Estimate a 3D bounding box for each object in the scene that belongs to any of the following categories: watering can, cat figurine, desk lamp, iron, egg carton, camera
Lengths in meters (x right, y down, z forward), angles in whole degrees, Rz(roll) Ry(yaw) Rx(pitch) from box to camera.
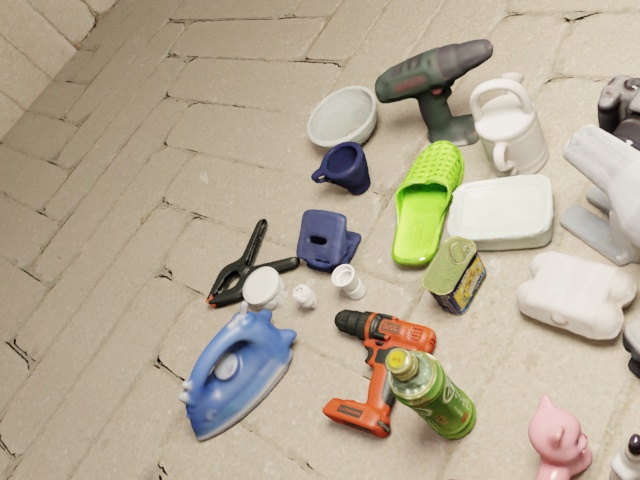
[{"bbox_3d":[0.310,-0.202,0.959,0.100,0.195,0.173,-20,50,20],"label":"watering can"},{"bbox_3d":[0.282,0.261,0.693,0.067,0.118,0.128,8,63,37],"label":"cat figurine"},{"bbox_3d":[0.411,-0.053,0.771,0.118,0.214,0.202,-42,46,0],"label":"desk lamp"},{"bbox_3d":[-0.165,0.226,0.994,0.118,0.142,0.258,30,77,43],"label":"iron"},{"bbox_3d":[0.358,0.078,0.811,0.149,0.070,0.107,17,69,40],"label":"egg carton"},{"bbox_3d":[0.490,-0.184,0.894,0.137,0.101,0.142,-49,46,-7],"label":"camera"}]

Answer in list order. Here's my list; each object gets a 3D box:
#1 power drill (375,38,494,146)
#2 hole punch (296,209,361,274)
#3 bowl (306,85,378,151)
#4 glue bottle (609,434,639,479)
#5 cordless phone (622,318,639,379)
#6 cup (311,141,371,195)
[{"bbox_3d":[0.226,-0.265,1.050,0.228,0.209,0.075,-3,57,32],"label":"power drill"},{"bbox_3d":[0.010,0.004,1.077,0.108,0.091,0.101,9,64,37],"label":"hole punch"},{"bbox_3d":[0.059,-0.249,1.242,0.167,0.075,0.167,-17,51,22],"label":"bowl"},{"bbox_3d":[0.348,0.242,0.625,0.078,0.174,0.037,-42,46,0],"label":"glue bottle"},{"bbox_3d":[0.419,0.126,0.655,0.094,0.186,0.147,-41,46,1],"label":"cordless phone"},{"bbox_3d":[0.050,-0.128,1.145,0.117,0.095,0.091,-27,47,14],"label":"cup"}]
